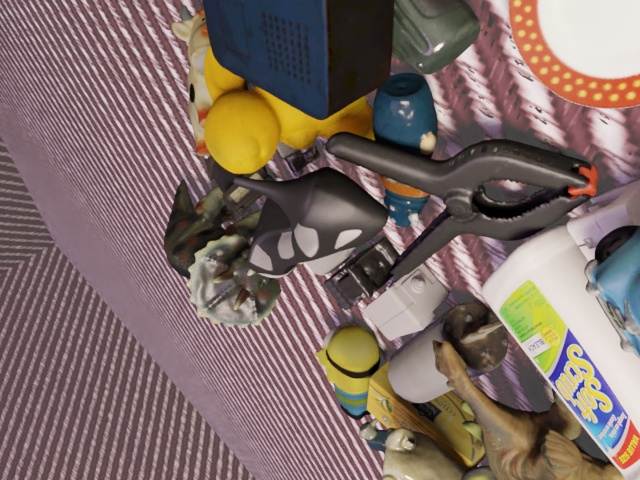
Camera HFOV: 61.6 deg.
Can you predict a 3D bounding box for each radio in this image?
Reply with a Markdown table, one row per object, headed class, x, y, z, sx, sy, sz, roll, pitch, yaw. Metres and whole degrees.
| class | x | y | z | sx | sy | sz | roll | pitch | yaw |
| --- | --- | --- | --- | --- | --- | --- | --- | --- | --- |
| radio | -0.022 | -0.205 | 0.343 | 0.131 | 0.073 | 0.229 | 32 | 144 | 30 |

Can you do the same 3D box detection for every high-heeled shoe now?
| class | x | y | z | sx | sy | sz | roll | pitch | yaw |
| --- | --- | --- | --- | --- | --- | --- | --- | --- | --- |
| high-heeled shoe | -0.001 | -0.002 | 0.541 | 0.145 | 0.086 | 0.248 | 16 | 162 | 13 |

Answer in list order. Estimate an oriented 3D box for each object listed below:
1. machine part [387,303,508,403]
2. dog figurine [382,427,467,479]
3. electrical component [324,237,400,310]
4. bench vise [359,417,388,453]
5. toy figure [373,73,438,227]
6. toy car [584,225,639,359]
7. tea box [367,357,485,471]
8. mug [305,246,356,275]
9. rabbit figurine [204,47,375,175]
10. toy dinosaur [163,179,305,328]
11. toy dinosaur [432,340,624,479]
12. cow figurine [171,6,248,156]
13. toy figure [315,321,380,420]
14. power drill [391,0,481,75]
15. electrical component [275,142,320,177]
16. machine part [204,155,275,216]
| class | x | y | z | sx | sy | sz | roll | pitch | yaw |
| --- | --- | --- | --- | --- | --- | --- | --- | --- | --- |
| machine part | 0.143 | 0.136 | 0.629 | 0.079 | 0.079 | 0.243 | 47 | 150 | 12 |
| dog figurine | 0.170 | 0.301 | 0.641 | 0.191 | 0.121 | 0.172 | 2 | 128 | 11 |
| electrical component | 0.048 | 0.048 | 0.678 | 0.048 | 0.075 | 0.119 | 53 | 154 | 0 |
| bench vise | 0.157 | 0.366 | 0.815 | 0.240 | 0.129 | 0.223 | 48 | 154 | -6 |
| toy figure | 0.082 | -0.076 | 0.503 | 0.064 | 0.058 | 0.154 | -103 | 1 | -46 |
| toy car | 0.234 | 0.019 | 0.284 | 0.162 | 0.103 | 0.109 | -29 | 94 | 24 |
| tea box | 0.150 | 0.248 | 0.749 | 0.170 | 0.068 | 0.098 | 33 | 144 | 31 |
| mug | -0.002 | -0.006 | 0.686 | 0.110 | 0.081 | 0.107 | 43 | 157 | 19 |
| rabbit figurine | -0.044 | -0.132 | 0.512 | 0.162 | 0.173 | 0.121 | 35 | 151 | 23 |
| toy dinosaur | -0.168 | 0.007 | 0.829 | 0.405 | 0.192 | 0.131 | 20 | 135 | 43 |
| toy dinosaur | 0.275 | 0.266 | 0.537 | 0.471 | 0.105 | 0.198 | 43 | 150 | -1 |
| cow figurine | -0.123 | -0.191 | 0.644 | 0.195 | 0.085 | 0.127 | 130 | 126 | -73 |
| toy figure | 0.058 | 0.204 | 0.828 | 0.089 | 0.082 | 0.179 | 14 | 129 | 34 |
| power drill | 0.045 | -0.241 | 0.356 | 0.232 | 0.086 | 0.207 | 54 | 147 | 4 |
| electrical component | -0.039 | -0.127 | 0.646 | 0.102 | 0.045 | 0.078 | 60 | 179 | -7 |
| machine part | -0.123 | -0.090 | 0.787 | 0.139 | 0.084 | 0.039 | 38 | 175 | 42 |
